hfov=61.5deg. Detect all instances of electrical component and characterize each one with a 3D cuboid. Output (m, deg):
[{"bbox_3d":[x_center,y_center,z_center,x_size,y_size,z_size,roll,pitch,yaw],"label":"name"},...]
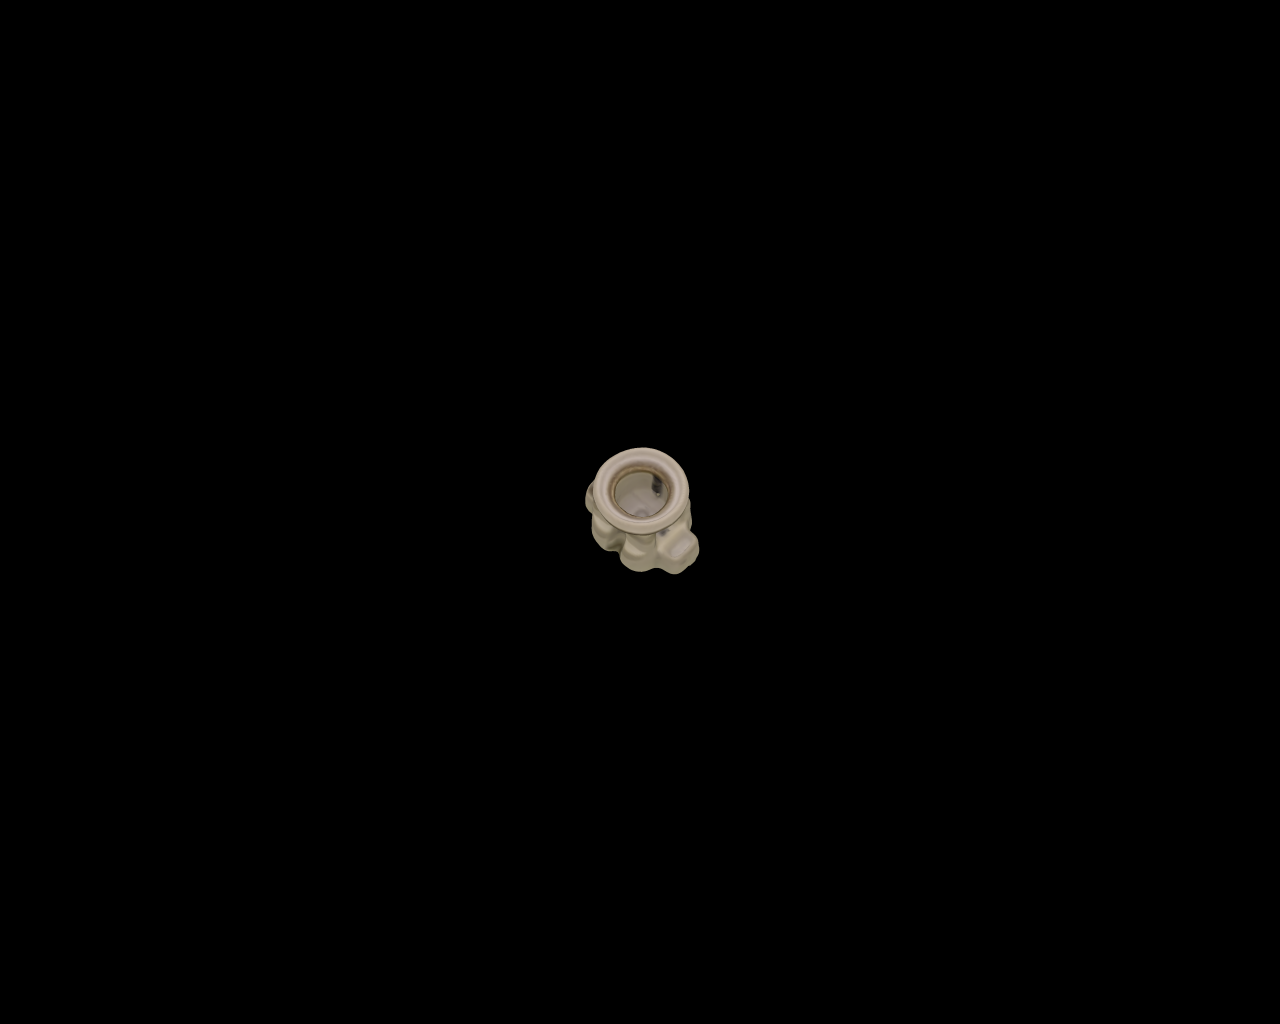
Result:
[{"bbox_3d":[0.001,-0.003,0.650,0.078,0.058,0.056,38,-21,18],"label":"electrical component"}]
